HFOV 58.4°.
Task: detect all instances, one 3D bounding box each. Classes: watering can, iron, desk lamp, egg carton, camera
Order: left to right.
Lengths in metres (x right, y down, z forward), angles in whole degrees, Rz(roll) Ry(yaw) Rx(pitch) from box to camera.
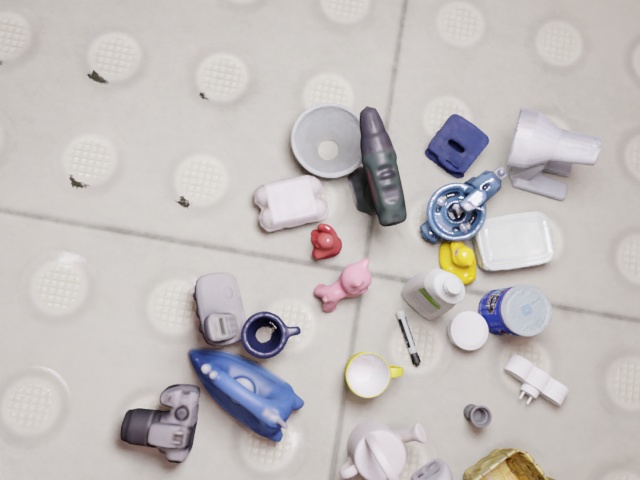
[{"bbox_3d":[-0.311,0.353,1.115,0.137,0.100,0.143,8,81,-3],"label":"camera"},{"bbox_3d":[-0.160,0.291,1.116,0.258,0.141,0.119,33,80,1],"label":"iron"},{"bbox_3d":[-0.062,-0.079,1.216,0.150,0.069,0.107,-14,83,-6],"label":"egg carton"},{"bbox_3d":[0.118,0.405,1.095,0.101,0.194,0.173,40,81,2],"label":"watering can"},{"bbox_3d":[0.473,-0.181,1.202,0.203,0.213,0.118,15,80,-2],"label":"desk lamp"}]

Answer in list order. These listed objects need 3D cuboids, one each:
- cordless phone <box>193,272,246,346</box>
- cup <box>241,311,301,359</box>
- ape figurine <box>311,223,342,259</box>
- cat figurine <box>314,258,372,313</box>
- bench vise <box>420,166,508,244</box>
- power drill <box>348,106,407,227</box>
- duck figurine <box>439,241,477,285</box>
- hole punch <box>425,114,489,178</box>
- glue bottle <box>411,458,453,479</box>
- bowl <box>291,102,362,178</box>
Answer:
[{"bbox_3d":[-0.200,0.134,1.114,0.094,0.185,0.147,-15,83,-6],"label":"cordless phone"},{"bbox_3d":[-0.098,0.190,1.160,0.118,0.095,0.092,-8,82,-6],"label":"cup"},{"bbox_3d":[0.011,0.004,1.198,0.076,0.092,0.078,31,80,1],"label":"ape figurine"},{"bbox_3d":[0.054,0.093,1.175,0.128,0.117,0.067,-32,85,-8],"label":"cat figurine"},{"bbox_3d":[0.302,-0.091,1.171,0.121,0.219,0.207,32,80,1],"label":"bench vise"},{"bbox_3d":[0.112,-0.133,1.168,0.075,0.208,0.230,-16,83,-6],"label":"power drill"},{"bbox_3d":[0.303,0.043,1.219,0.077,0.086,0.104,-25,84,-8],"label":"duck figurine"},{"bbox_3d":[0.300,-0.204,1.254,0.108,0.091,0.101,36,80,2],"label":"hole punch"},{"bbox_3d":[0.230,0.471,1.105,0.078,0.173,0.037,-30,85,-8],"label":"glue bottle"},{"bbox_3d":[0.019,-0.207,1.239,0.167,0.074,0.167,1,81,-4],"label":"bowl"}]
